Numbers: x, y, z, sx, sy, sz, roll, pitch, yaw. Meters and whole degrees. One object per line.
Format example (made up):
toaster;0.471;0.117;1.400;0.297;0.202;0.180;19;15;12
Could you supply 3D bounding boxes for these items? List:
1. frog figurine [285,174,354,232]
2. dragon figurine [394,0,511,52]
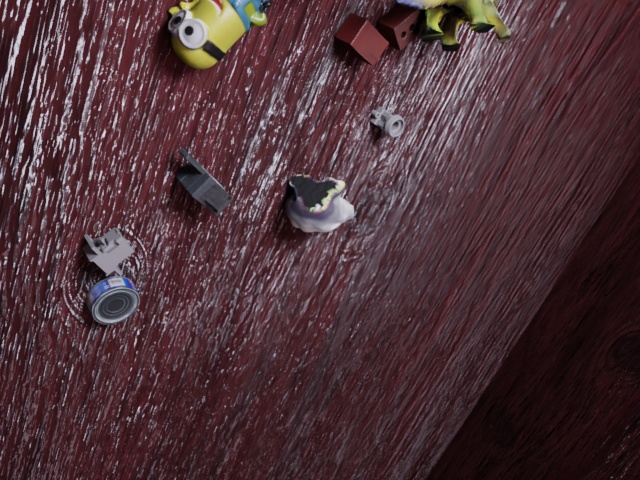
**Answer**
frog figurine;0.003;-0.054;1.071;0.137;0.125;0.156;-10;147;7
dragon figurine;0.251;-0.487;0.935;0.411;0.122;0.243;-1;91;-51
